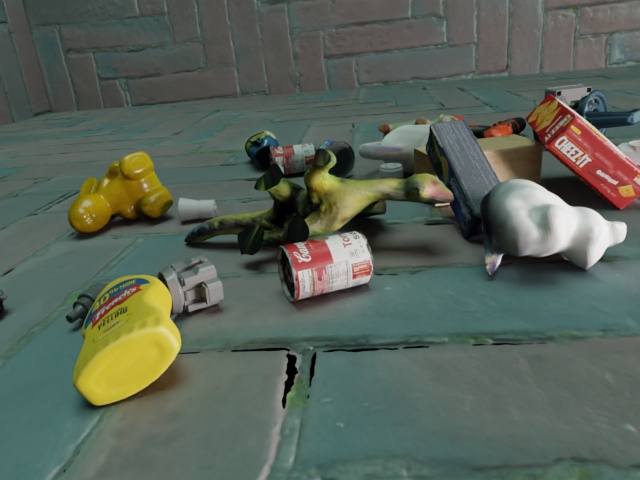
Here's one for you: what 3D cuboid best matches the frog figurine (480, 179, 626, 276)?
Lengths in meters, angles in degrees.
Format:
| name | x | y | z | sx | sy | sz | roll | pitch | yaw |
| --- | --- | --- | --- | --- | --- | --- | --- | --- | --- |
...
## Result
| name | x | y | z | sx | sy | sz | roll | pitch | yaw |
| --- | --- | --- | --- | --- | --- | --- | --- | --- | --- |
| frog figurine | 0.284 | -0.021 | 0.632 | 0.159 | 0.123 | 0.138 | -9 | -2 | 24 |

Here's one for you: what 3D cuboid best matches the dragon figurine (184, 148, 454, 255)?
| name | x | y | z | sx | sy | sz | roll | pitch | yaw |
| --- | --- | --- | --- | --- | --- | --- | --- | --- | --- |
| dragon figurine | 0.002 | -0.039 | 0.781 | 0.407 | 0.123 | 0.243 | -11 | -9 | 41 |

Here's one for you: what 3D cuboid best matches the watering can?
| name | x | y | z | sx | sy | sz | roll | pitch | yaw |
| --- | --- | --- | --- | --- | --- | --- | --- | --- | --- |
| watering can | 0.250 | -0.195 | 1.100 | 0.349 | 0.103 | 0.226 | -10 | 18 | -33 |
